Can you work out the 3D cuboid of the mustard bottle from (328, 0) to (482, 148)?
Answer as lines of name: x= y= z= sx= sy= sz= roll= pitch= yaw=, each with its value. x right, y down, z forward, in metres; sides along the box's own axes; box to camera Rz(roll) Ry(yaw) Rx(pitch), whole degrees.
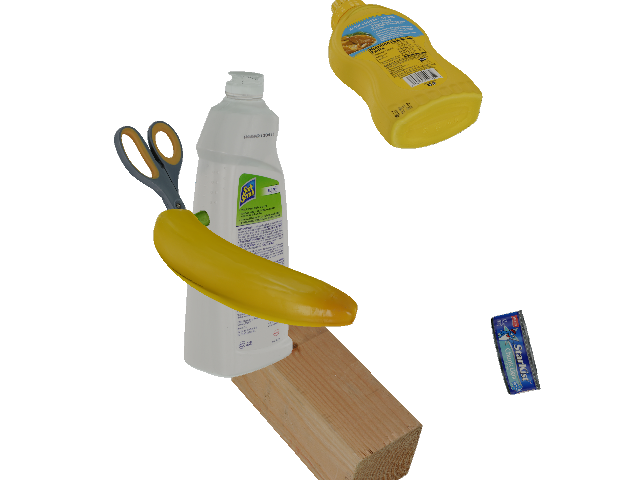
mustard bottle: x=0.062 y=-0.168 z=0.998 sx=0.096 sy=0.192 sz=0.058 roll=-21 pitch=-37 yaw=-18

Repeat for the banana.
banana: x=-0.058 y=0.013 z=0.693 sx=0.069 sy=0.037 sz=0.198 roll=-17 pitch=30 yaw=-31

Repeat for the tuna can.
tuna can: x=0.205 y=0.118 z=1.126 sx=0.034 sy=0.086 sz=0.086 roll=-14 pitch=-3 yaw=11

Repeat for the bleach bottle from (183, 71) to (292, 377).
bleach bottle: x=-0.065 y=-0.016 z=0.905 sx=0.068 sy=0.251 sz=0.102 roll=14 pitch=18 yaw=33

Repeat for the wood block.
wood block: x=0.003 y=0.174 z=1.147 sx=0.090 sy=0.090 sz=0.206 roll=-23 pitch=51 yaw=-32

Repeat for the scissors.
scissors: x=-0.160 y=-0.055 z=1.227 sx=0.016 sy=0.201 sz=0.096 roll=-23 pitch=20 yaw=42
